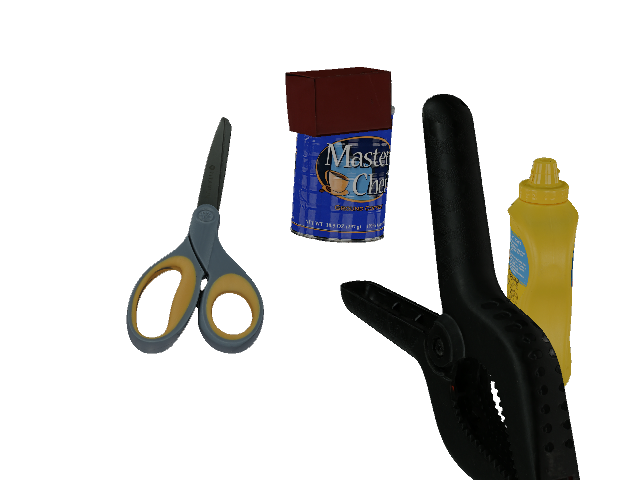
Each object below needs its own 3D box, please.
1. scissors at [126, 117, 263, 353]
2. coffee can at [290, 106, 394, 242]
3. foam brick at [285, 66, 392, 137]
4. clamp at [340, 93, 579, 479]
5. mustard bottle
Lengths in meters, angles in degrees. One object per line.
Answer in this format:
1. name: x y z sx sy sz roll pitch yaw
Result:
1. scissors: -0.063 -0.001 0.725 0.096 0.201 0.016 20 -36 7
2. coffee can: 0.023 -0.076 1.139 0.103 0.140 0.103 4 12 -1
3. foam brick: 0.016 -0.119 0.916 0.078 0.051 0.053 -9 17 -27
4. clamp: 0.075 0.041 0.535 0.036 0.165 0.210 -6 45 -24
5. mustard bottle: 0.188 0.024 0.916 0.058 0.192 0.096 -1 18 2
